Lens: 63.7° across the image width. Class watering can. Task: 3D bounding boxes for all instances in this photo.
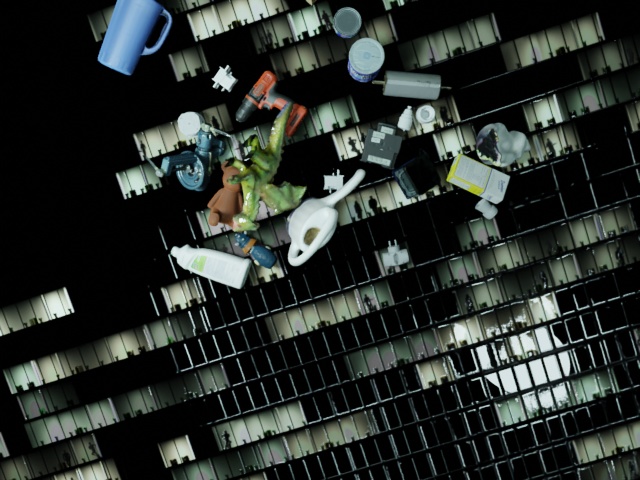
[{"bbox_3d":[0.005,-0.078,1.559,0.103,0.227,0.347,35,91,-24],"label":"watering can"}]

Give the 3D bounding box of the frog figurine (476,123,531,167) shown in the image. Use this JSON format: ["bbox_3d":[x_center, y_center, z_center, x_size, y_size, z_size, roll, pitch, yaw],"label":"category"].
[{"bbox_3d":[0.567,-0.298,1.596,0.161,0.121,0.138,-20,86,-32],"label":"frog figurine"}]

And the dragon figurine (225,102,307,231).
[{"bbox_3d":[-0.142,-0.197,1.568,0.239,0.123,0.413,45,79,-27],"label":"dragon figurine"}]
